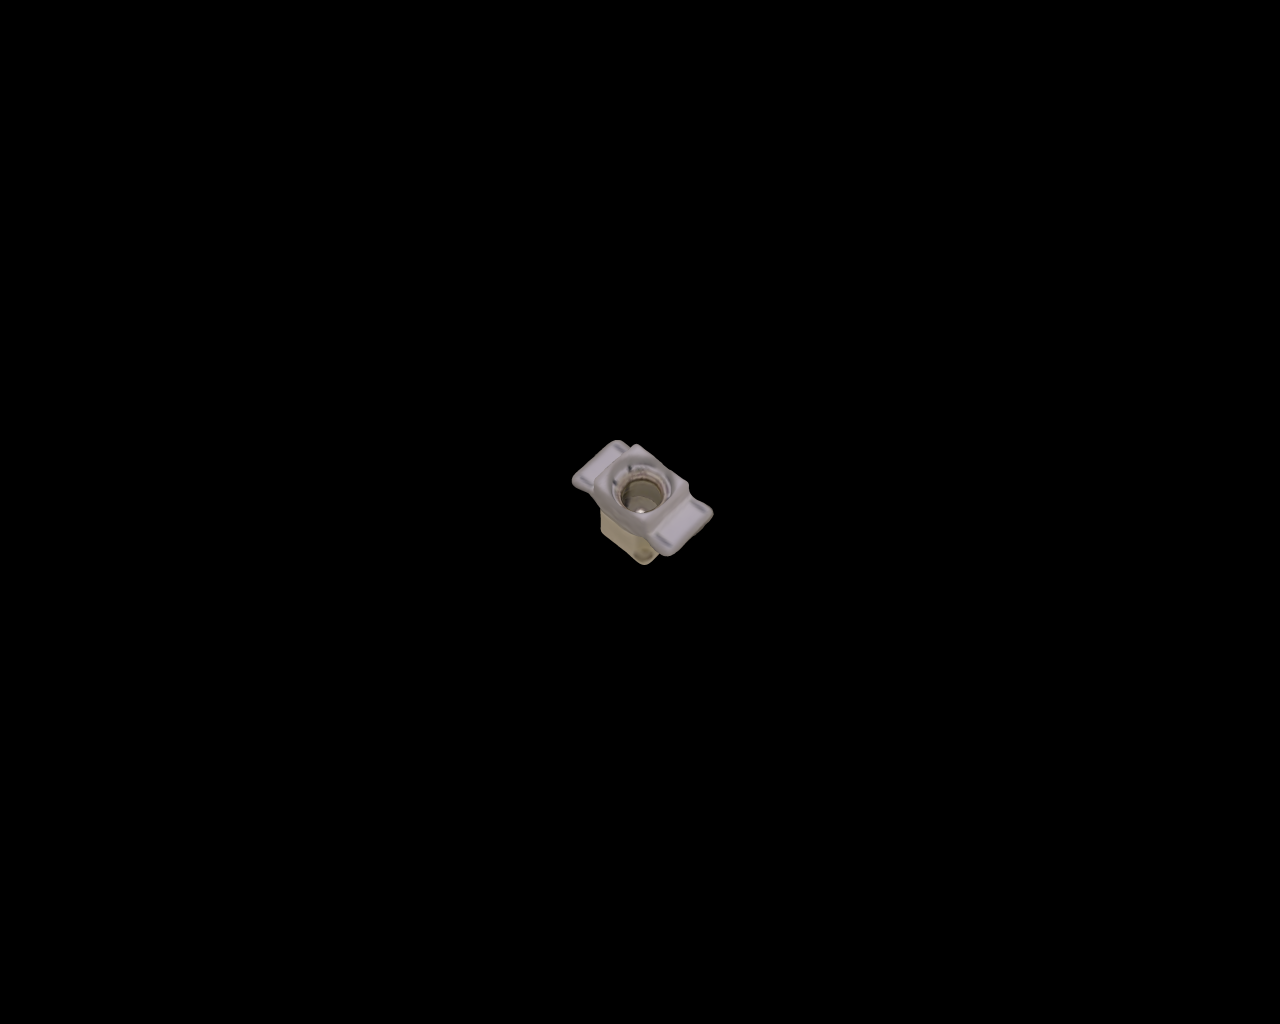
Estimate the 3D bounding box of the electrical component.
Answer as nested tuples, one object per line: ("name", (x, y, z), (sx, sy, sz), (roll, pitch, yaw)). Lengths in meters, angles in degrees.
("electrical component", (0.001, -0.003, 0.650), (0.081, 0.042, 0.063), (39, -24, 22))
